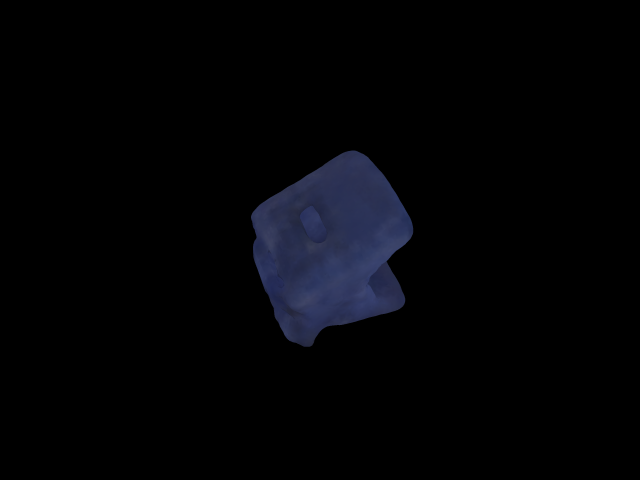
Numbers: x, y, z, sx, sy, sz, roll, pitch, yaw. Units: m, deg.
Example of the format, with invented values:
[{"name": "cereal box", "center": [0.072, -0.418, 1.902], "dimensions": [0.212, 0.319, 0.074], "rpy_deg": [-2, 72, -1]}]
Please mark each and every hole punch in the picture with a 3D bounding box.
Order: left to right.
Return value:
[{"name": "hole punch", "center": [0.004, 0.001, 0.400], "dimensions": [0.101, 0.091, 0.108], "rpy_deg": [-14, 43, -15]}]
